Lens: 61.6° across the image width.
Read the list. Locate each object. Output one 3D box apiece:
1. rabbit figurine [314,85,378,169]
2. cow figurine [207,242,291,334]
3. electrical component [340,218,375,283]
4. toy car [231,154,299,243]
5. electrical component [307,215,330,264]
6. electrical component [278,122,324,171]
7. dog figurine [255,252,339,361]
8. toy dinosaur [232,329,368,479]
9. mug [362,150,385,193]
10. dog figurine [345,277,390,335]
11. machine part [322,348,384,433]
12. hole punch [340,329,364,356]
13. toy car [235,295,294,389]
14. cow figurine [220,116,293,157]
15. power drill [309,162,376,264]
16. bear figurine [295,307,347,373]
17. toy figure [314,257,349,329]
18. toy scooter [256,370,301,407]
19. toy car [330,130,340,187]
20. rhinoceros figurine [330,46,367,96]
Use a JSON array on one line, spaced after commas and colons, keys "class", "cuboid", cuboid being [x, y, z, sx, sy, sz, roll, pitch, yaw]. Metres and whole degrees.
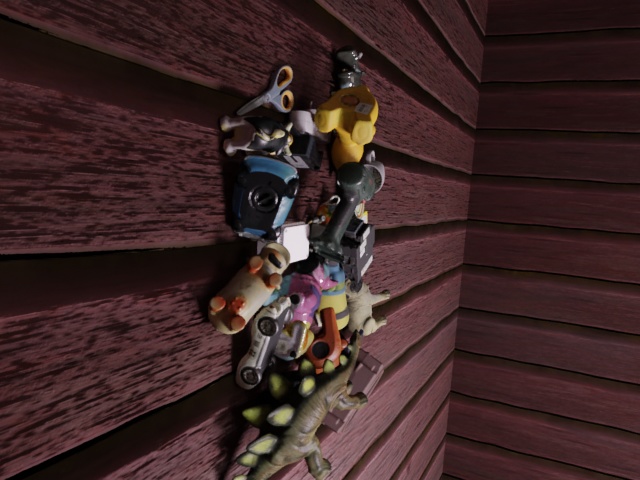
[{"class": "rabbit figurine", "cuboid": [0.057, -0.228, 1.127, 0.162, 0.122, 0.173, -72, 169, -45]}, {"class": "cow figurine", "cuboid": [-0.118, 0.081, 0.935, 0.195, 0.085, 0.127, -51, -176, -30]}, {"class": "electrical component", "cuboid": [0.088, 0.017, 1.300, 0.115, 0.058, 0.134, -51, 145, -48]}, {"class": "toy car", "cuboid": [-0.096, -0.081, 0.942, 0.103, 0.109, 0.161, -84, -172, -61]}, {"class": "electrical component", "cuboid": [-0.001, -0.005, 1.205, 0.045, 0.078, 0.102, 155, -49, -79]}, {"class": "electrical component", "cuboid": [-0.046, -0.181, 1.054, 0.119, 0.075, 0.047, 45, 55, -64]}, {"class": "dog figurine", "cuboid": [-0.037, 0.129, 1.117, 0.219, 0.109, 0.191, -24, 117, -65]}, {"class": "toy dinosaur", "cuboid": [-0.056, 0.361, 1.020, 0.198, 0.105, 0.471, 45, 69, -31]}, {"class": "mug", "cuboid": [0.136, -0.188, 1.447, 0.107, 0.081, 0.109, -52, 136, -65]}, {"class": "dog figurine", "cuboid": [0.081, 0.171, 1.410, 0.190, 0.121, 0.172, 22, 72, -50]}, {"class": "machine part", "cuboid": [0.075, 0.374, 1.332, 0.201, 0.087, 0.200, -55, 164, -13]}, {"class": "hole punch", "cuboid": [0.052, 0.281, 1.367, 0.142, 0.092, 0.115, -38, 133, -62]}, {"class": "toy car", "cuboid": [-0.103, 0.188, 0.990, 0.073, 0.056, 0.201, -33, 147, -61]}, {"class": "cow figurine", "cuboid": [-0.090, -0.181, 0.935, 0.167, 0.098, 0.068, -14, 102, -63]}, {"class": "power drill", "cuboid": [0.060, -0.056, 1.148, 0.207, 0.086, 0.232, -60, 165, -9]}, {"class": "bear figurine", "cuboid": [-0.001, 0.243, 1.222, 0.195, 0.120, 0.132, 83, -13, -73]}, {"class": "toy figure", "cuboid": [0.025, 0.127, 1.263, 0.082, 0.089, 0.180, -18, 115, -55]}, {"class": "toy scooter", "cuboid": [-0.076, 0.360, 1.125, 0.184, 0.075, 0.135, -17, 112, -59]}, {"class": "toy car", "cuboid": [0.049, -0.215, 1.274, 0.089, 0.053, 0.201, -82, 166, -56]}, {"class": "rhinoceros figurine", "cuboid": [0.078, -0.362, 1.277, 0.112, 0.073, 0.190, -62, 148, -36]}]
